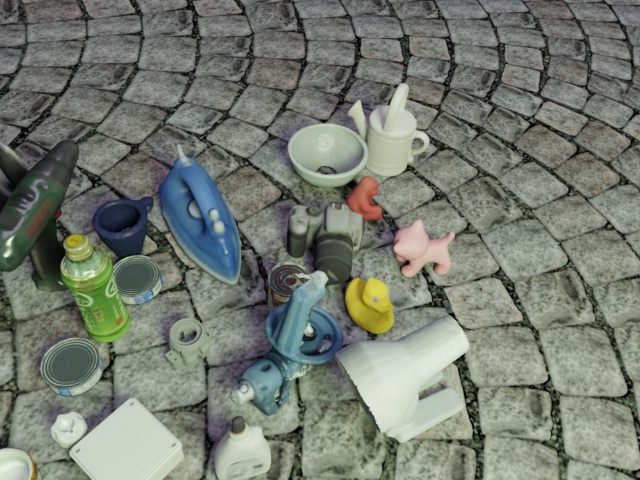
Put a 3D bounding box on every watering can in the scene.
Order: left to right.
[{"bbox_3d":[0.141,-0.236,1.185,0.173,0.194,0.101,5,50,-1],"label":"watering can"}]

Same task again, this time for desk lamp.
[{"bbox_3d":[0.120,0.197,0.813,0.204,0.213,0.117,-21,55,-21],"label":"desk lamp"}]

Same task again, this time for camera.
[{"bbox_3d":[0.009,0.004,1.035,0.143,0.101,0.137,5,50,-2],"label":"camera"}]

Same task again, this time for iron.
[{"bbox_3d":[-0.207,-0.051,1.031,0.119,0.141,0.257,-22,56,-22],"label":"iron"}]

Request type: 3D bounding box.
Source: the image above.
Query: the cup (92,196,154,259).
[{"bbox_3d":[-0.339,-0.019,1.021,0.091,0.095,0.118,31,54,19],"label":"cup"}]

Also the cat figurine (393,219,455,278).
[{"bbox_3d":[0.184,0.010,1.037,0.128,0.118,0.067,-7,51,-11],"label":"cat figurine"}]

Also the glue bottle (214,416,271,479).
[{"bbox_3d":[-0.104,0.271,0.755,0.078,0.173,0.037,-9,52,-12],"label":"glue bottle"}]

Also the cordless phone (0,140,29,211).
[{"bbox_3d":[-0.558,-0.126,1.028,0.147,0.185,0.094,29,54,18],"label":"cordless phone"}]

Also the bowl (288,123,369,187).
[{"bbox_3d":[0.014,-0.163,1.190,0.167,0.075,0.167,3,50,-3],"label":"bowl"}]

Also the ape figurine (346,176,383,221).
[{"bbox_3d":[0.091,-0.086,1.123,0.076,0.092,0.078,3,50,-3],"label":"ape figurine"}]

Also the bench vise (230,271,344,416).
[{"bbox_3d":[-0.036,0.153,0.829,0.121,0.220,0.208,20,52,11],"label":"bench vise"}]

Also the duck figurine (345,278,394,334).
[{"bbox_3d":[0.088,0.097,0.975,0.078,0.086,0.104,-24,57,-23],"label":"duck figurine"}]

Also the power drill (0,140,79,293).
[{"bbox_3d":[-0.446,-0.022,0.938,0.075,0.208,0.230,14,51,6],"label":"power drill"}]
